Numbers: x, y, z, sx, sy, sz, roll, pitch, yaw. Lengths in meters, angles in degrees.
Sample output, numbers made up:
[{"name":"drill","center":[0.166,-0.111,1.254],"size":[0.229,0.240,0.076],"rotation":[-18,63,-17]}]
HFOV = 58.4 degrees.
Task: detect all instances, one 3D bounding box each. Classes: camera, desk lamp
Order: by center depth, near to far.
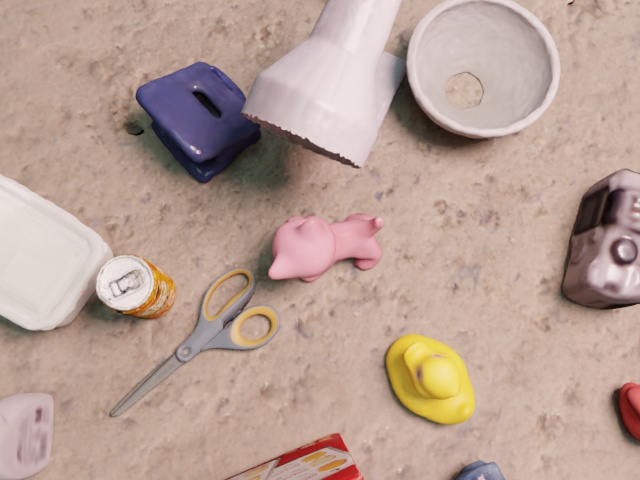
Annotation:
[{"name":"desk lamp","center":[0.017,-0.155,0.559],"size":[0.118,0.213,0.203],"rotation":[25,79,2]},{"name":"camera","center":[0.349,0.009,0.603],"size":[0.137,0.101,0.143],"rotation":[19,79,1]}]

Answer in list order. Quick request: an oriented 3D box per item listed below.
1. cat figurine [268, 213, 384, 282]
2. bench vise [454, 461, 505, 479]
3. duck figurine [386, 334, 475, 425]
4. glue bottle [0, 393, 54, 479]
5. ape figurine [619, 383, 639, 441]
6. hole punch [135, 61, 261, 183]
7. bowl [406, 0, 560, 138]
[{"name":"cat figurine","center":[0.005,0.002,0.577],"size":[0.128,0.117,0.067],"rotation":[-16,80,-6]},{"name":"bench vise","center":[0.203,0.300,0.480],"size":[0.121,0.219,0.207],"rotation":[-39,83,-9]},{"name":"duck figurine","center":[0.117,0.140,0.574],"size":[0.077,0.086,0.104],"rotation":[-41,84,-9]},{"name":"glue bottle","center":[-0.285,0.179,0.500],"size":[0.037,0.173,0.078],"rotation":[1,79,-2]},{"name":"ape figurine","center":[0.351,0.172,0.577],"size":[0.078,0.092,0.076],"rotation":[30,79,3]},{"name":"hole punch","center":[-0.126,-0.135,0.609],"size":[0.101,0.091,0.108],"rotation":[-42,84,-9]},{"name":"bowl","center":[0.174,-0.183,0.643],"size":[0.167,0.074,0.167],"rotation":[1,79,-3]}]
